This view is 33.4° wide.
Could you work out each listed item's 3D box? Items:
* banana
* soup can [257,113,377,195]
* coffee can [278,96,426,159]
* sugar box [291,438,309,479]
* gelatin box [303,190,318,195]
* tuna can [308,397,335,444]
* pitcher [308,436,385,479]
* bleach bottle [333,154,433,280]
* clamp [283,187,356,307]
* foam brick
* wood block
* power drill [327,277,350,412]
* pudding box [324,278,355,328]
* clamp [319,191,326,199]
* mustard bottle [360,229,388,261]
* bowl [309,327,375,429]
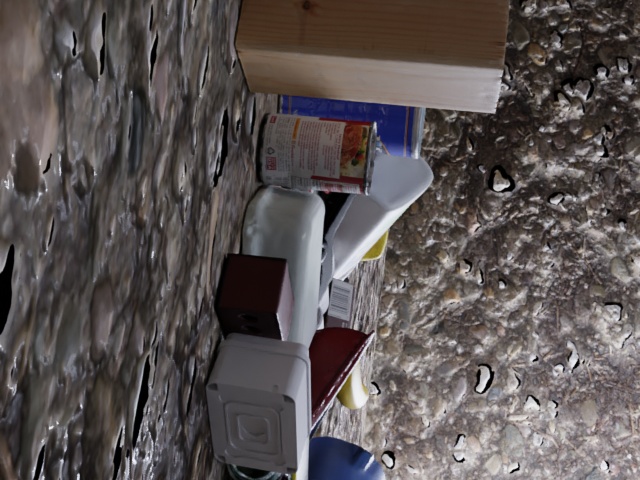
[{"bbox_3d":[0.039,0.170,1.336,0.069,0.037,0.198,-59,157,-31],"label":"banana"},{"bbox_3d":[-0.002,-0.080,0.985,0.068,0.102,0.068,7,90,-83],"label":"soup can"},{"bbox_3d":[0.036,-0.140,1.080,0.102,0.140,0.103,7,90,-83],"label":"coffee can"},{"bbox_3d":[-0.039,0.236,1.217,0.093,0.048,0.176,-68,159,-66],"label":"sugar box"},{"bbox_3d":[-0.021,-0.048,1.165,0.073,0.030,0.089,-69,166,-67],"label":"gelatin box"},{"bbox_3d":[-0.015,0.214,1.304,0.086,0.034,0.086,-60,178,-4],"label":"tuna can"},{"bbox_3d":[-0.010,0.374,1.306,0.242,0.145,0.149,-67,150,-54],"label":"pitcher"},{"bbox_3d":[0.040,-0.009,1.285,0.102,0.068,0.251,-39,170,-37],"label":"bleach bottle"},{"bbox_3d":[-0.007,0.001,1.119,0.164,0.036,0.210,-17,120,-53],"label":"clamp"},{"bbox_3d":[-0.053,0.052,0.894,0.078,0.053,0.051,82,16,-61],"label":"foam brick"},{"bbox_3d":[0.045,-0.168,0.860,0.090,0.206,0.091,74,23,-72],"label":"wood block"},{"bbox_3d":[0.007,0.141,1.445,0.187,0.057,0.184,-46,142,-78],"label":"power drill"},{"bbox_3d":[-0.001,0.109,1.273,0.090,0.039,0.113,-23,-129,57],"label":"pudding box"},{"bbox_3d":[0.013,-0.010,1.412,0.120,0.039,0.171,-104,-171,-60],"label":"clamp"},{"bbox_3d":[0.049,-0.050,1.503,0.191,0.058,0.096,-110,-169,-65],"label":"mustard bottle"},{"bbox_3d":[-0.011,0.144,1.082,0.162,0.055,0.162,-54,173,-11],"label":"bowl"}]
